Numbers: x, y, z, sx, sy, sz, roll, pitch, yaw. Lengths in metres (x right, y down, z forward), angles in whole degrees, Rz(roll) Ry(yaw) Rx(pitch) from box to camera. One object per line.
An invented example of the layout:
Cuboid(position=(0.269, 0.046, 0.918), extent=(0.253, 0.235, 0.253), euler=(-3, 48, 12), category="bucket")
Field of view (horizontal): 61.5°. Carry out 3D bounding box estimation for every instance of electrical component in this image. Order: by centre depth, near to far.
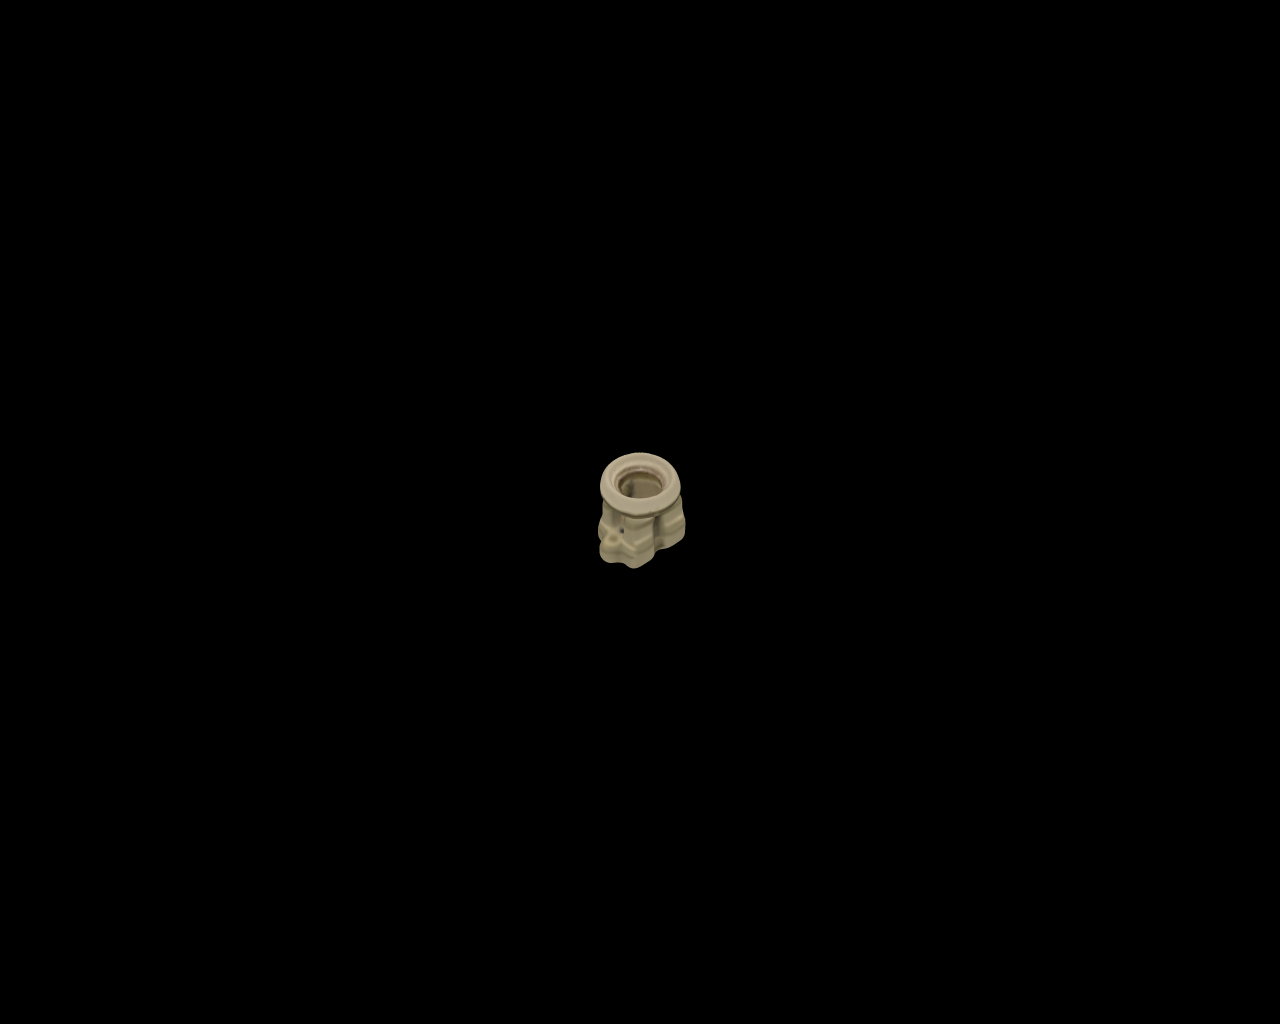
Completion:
Cuboid(position=(0.001, -0.003, 0.650), extent=(0.066, 0.055, 0.048), euler=(-32, 54, -27), category="electrical component")
